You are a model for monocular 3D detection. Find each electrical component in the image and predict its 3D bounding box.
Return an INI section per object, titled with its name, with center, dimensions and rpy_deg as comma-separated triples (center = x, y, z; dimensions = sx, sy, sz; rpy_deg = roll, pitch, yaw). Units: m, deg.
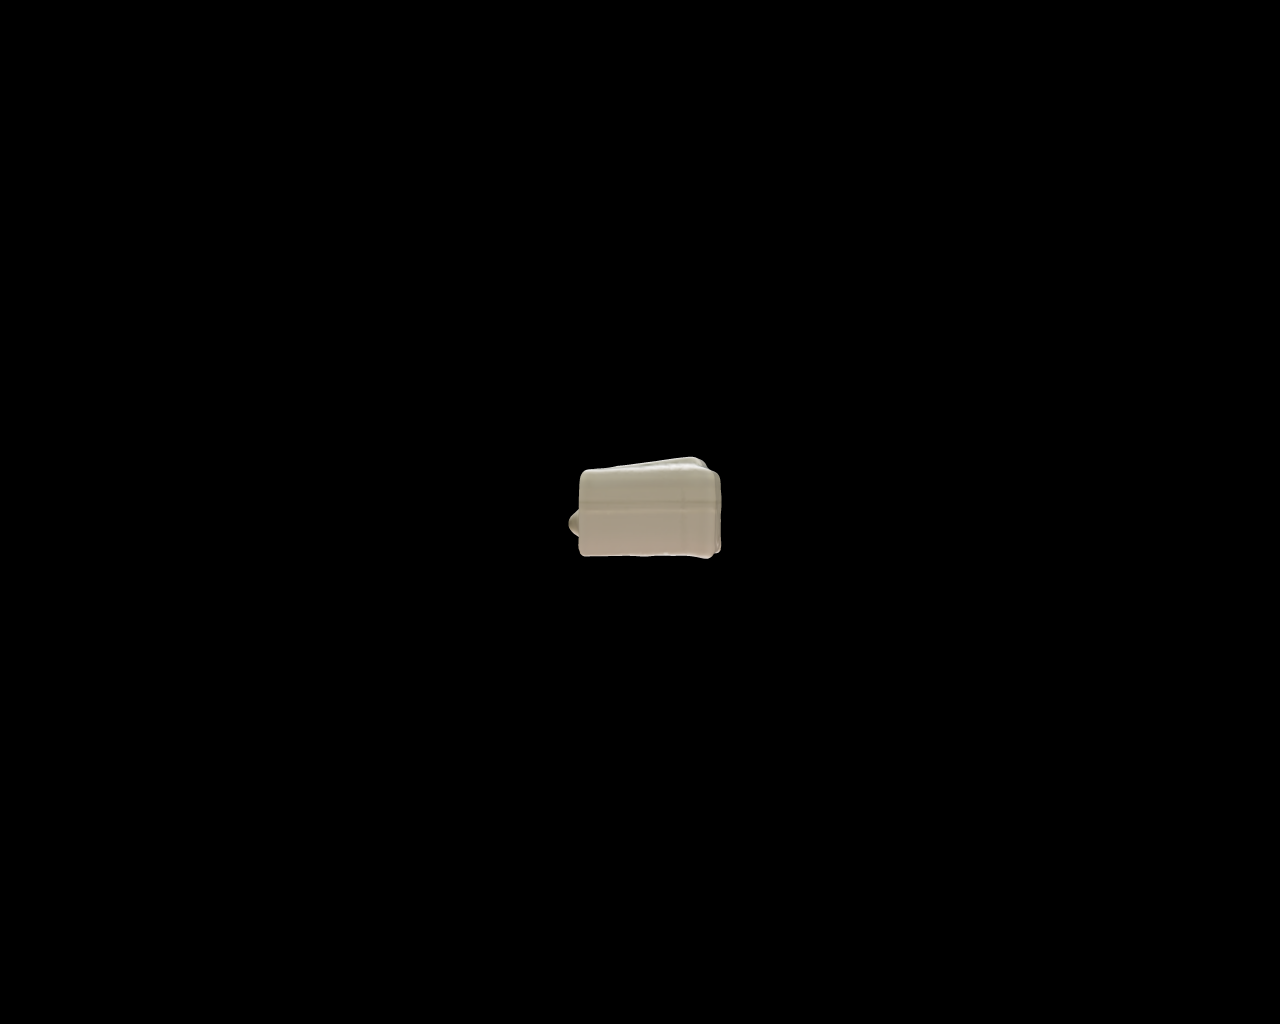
[electrical component]
center = 0.001, -0.003, 0.650
dimensions = 0.096, 0.061, 0.062
rpy_deg = 0, 0, 9
